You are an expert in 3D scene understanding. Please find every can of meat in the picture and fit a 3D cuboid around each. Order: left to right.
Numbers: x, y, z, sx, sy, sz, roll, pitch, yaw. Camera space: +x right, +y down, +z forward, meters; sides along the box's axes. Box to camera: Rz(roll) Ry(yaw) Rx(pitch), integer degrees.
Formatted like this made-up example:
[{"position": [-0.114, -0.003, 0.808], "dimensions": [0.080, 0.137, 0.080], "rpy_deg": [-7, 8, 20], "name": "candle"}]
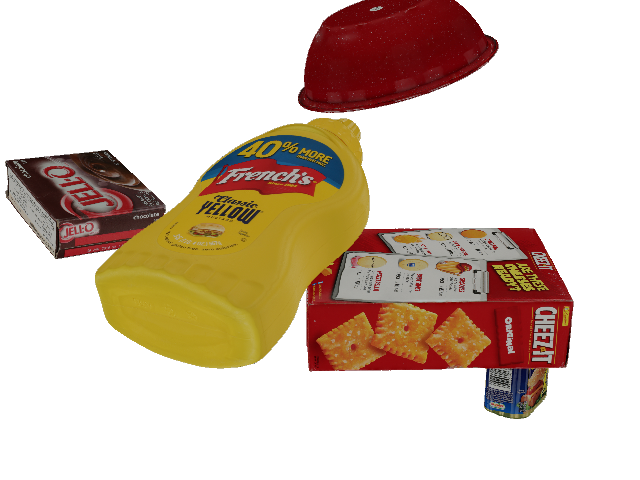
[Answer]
[{"position": [0.221, 0.143, 1.193], "dimensions": [0.058, 0.084, 0.101], "rpy_deg": [9, 15, 28], "name": "can of meat"}]

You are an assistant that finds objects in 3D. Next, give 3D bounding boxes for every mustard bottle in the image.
[{"position": [-0.028, -0.013, 0.574], "dimensions": [0.096, 0.058, 0.191], "rpy_deg": [10, 38, 28], "name": "mustard bottle"}]

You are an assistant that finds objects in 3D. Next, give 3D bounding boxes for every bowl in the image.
[{"position": [0.052, -0.155, 0.826], "dimensions": [0.162, 0.055, 0.162], "rpy_deg": [-16, 22, 6], "name": "bowl"}]

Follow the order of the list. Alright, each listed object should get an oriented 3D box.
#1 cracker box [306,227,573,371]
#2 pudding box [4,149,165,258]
[{"position": [0.095, 0.049, 0.931], "dimensions": [0.213, 0.072, 0.164], "rpy_deg": [0, 22, 0], "name": "cracker box"}, {"position": [-0.188, -0.031, 0.844], "dimensions": [0.089, 0.039, 0.114], "rpy_deg": [-9, 30, -34], "name": "pudding box"}]
